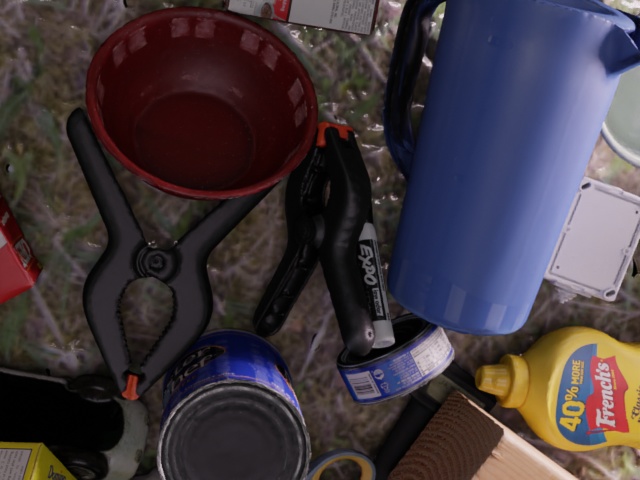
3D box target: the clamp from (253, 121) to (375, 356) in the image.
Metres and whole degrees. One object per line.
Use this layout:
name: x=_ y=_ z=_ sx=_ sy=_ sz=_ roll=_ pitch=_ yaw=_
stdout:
clamp: x=-0.005 y=0.001 z=0.792 sx=0.039 sy=0.120 sz=0.171 roll=13 pitch=76 yaw=-47

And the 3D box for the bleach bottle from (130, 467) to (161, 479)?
bleach bottle: x=-0.231 y=0.240 z=0.810 sx=0.250 sy=0.068 sz=0.102 roll=-7 pitch=99 yaw=-3

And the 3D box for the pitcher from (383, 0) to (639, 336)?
pitcher: x=0.119 y=-0.064 z=0.761 sx=0.145 sy=0.149 sz=0.243 roll=11 pitch=109 yaw=-10

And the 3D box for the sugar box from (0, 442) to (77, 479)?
sugar box: x=-0.263 y=0.177 z=0.755 sx=0.176 sy=0.048 sz=0.093 roll=1 pitch=144 yaw=14

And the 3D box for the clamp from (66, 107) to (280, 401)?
clamp: x=-0.110 y=0.013 z=0.786 sx=0.164 sy=0.036 sz=0.210 roll=4 pitch=87 yaw=-8

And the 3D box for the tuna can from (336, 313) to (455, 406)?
tuna can: x=0.056 y=0.088 z=0.804 sx=0.086 sy=0.086 sz=0.034 roll=-27 pitch=100 yaw=-2

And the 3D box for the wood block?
wood block: x=0.165 y=0.215 z=0.813 sx=0.206 sy=0.090 sz=0.091 roll=37 pitch=89 yaw=-22

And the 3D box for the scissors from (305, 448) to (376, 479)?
scissors: x=-0.041 y=0.192 z=0.793 sx=0.201 sy=0.016 sz=0.096 roll=15 pitch=89 yaw=-16

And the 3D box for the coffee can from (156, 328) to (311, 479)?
coffee can: x=-0.064 y=0.130 z=0.769 sx=0.102 sy=0.140 sz=0.103 roll=-1 pitch=99 yaw=-6

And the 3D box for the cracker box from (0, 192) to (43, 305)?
cracker box: x=-0.321 y=-0.028 z=0.752 sx=0.164 sy=0.072 sz=0.213 roll=-27 pitch=102 yaw=0

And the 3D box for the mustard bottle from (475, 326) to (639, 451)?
mustard bottle: x=0.214 y=0.117 z=0.834 sx=0.191 sy=0.058 sz=0.096 roll=7 pitch=95 yaw=-11

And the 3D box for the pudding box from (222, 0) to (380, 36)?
pudding box: x=-0.009 y=-0.201 z=0.764 sx=0.113 sy=0.039 sz=0.090 roll=7 pitch=114 yaw=-9

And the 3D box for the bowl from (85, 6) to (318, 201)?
bowl: x=-0.085 y=-0.085 z=0.754 sx=0.162 sy=0.055 sz=0.162 roll=6 pitch=60 yaw=-11

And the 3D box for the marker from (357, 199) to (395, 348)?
marker: x=0.036 y=0.020 z=0.785 sx=0.020 sy=0.020 sz=0.121 roll=-6 pitch=67 yaw=-6
